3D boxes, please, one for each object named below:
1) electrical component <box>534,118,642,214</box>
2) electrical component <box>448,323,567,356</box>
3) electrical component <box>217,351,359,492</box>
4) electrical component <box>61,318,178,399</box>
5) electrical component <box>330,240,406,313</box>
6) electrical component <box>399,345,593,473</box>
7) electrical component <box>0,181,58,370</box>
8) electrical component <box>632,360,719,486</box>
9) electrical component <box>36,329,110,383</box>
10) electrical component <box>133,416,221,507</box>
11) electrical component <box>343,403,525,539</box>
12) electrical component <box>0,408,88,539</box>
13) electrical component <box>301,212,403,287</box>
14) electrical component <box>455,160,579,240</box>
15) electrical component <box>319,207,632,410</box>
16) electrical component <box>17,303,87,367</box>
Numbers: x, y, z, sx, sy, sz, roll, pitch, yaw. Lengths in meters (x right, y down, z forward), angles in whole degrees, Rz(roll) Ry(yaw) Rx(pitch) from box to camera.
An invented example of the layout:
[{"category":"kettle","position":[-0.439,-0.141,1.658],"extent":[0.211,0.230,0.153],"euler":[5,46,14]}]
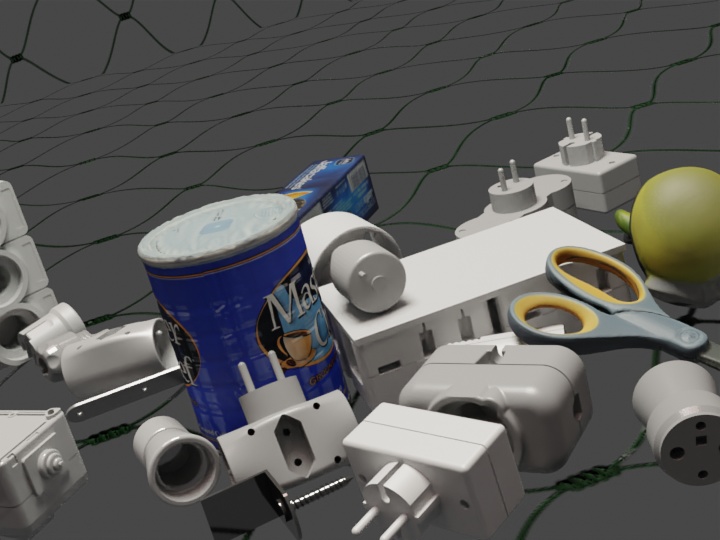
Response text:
[{"category":"electrical component","position":[0.195,-0.097,0.939],"extent":[0.047,0.075,0.083],"euler":[-26,23,-27]},{"category":"electrical component","position":[0.087,0.060,0.652],"extent":[0.081,0.043,0.043],"euler":[-10,21,13]},{"category":"electrical component","position":[-0.047,0.087,0.630],"extent":[0.077,0.079,0.043],"euler":[-20,-9,-13]},{"category":"electrical component","position":[-0.178,0.063,0.830],"extent":[0.077,0.043,0.079],"euler":[-17,8,12]},{"category":"electrical component","position":[0.000,0.000,0.697],"extent":[0.040,0.040,0.078],"euler":[-21,21,-15]},{"category":"electrical component","position":[0.073,0.079,0.599],"extent":[0.095,0.053,0.059],"euler":[-2,24,31]},{"category":"electrical component","position":[-0.325,0.007,0.928],"extent":[0.089,0.150,0.062],"euler":[-29,23,-33]},{"category":"electrical component","position":[0.167,0.078,0.548],"extent":[0.045,0.045,0.055],"euler":[-13,21,6]},{"category":"electrical component","position":[-0.230,0.065,0.876],"extent":[0.061,0.035,0.035],"euler":[-27,23,-34]},{"category":"electrical component","position":[-0.116,0.114,0.661],"extent":[0.044,0.044,0.065],"euler":[-23,17,-20]},{"category":"electrical component","position":[0.027,0.113,0.552],"extent":[0.083,0.047,0.076],"euler":[4,33,42]},{"category":"electrical component","position":[-0.217,0.127,0.667],"extent":[0.096,0.061,0.061],"euler":[-4,23,28]},{"category":"electrical component","position":[-0.018,0.007,0.795],"extent":[0.099,0.099,0.064],"euler":[-27,30,-30]},{"category":"electrical component","position":[0.126,-0.051,0.872],"extent":[0.052,0.073,0.138],"euler":[3,27,40]},{"category":"electrical component","position":[0.076,0.026,0.727],"extent":[0.186,0.060,0.105],"euler":[-19,21,-10]},{"category":"electrical component","position":[-0.262,0.056,0.917],"extent":[0.046,0.040,0.040],"euler":[-35,28,-31]}]
